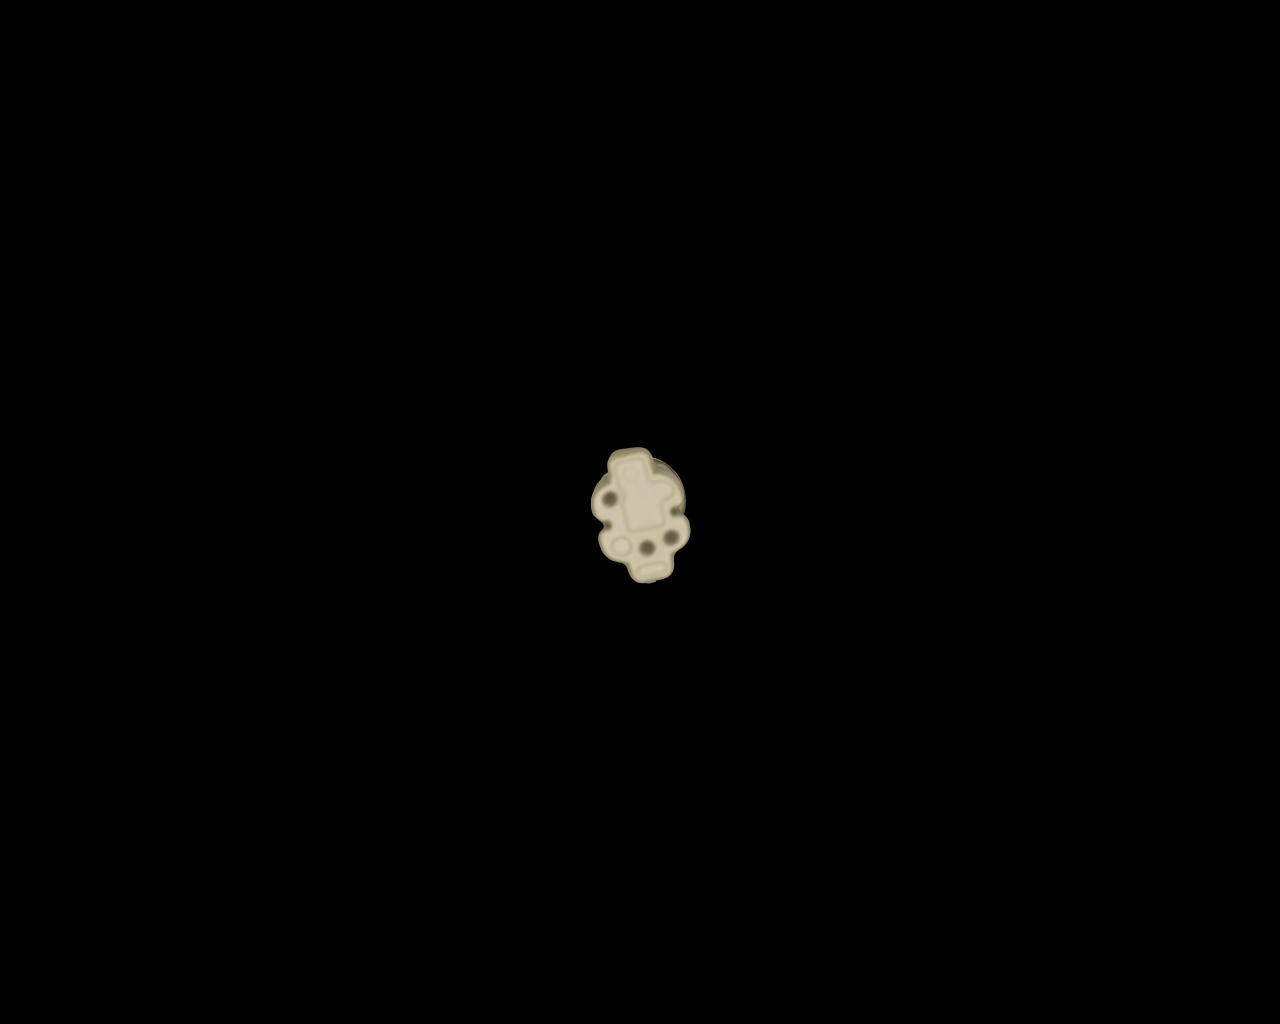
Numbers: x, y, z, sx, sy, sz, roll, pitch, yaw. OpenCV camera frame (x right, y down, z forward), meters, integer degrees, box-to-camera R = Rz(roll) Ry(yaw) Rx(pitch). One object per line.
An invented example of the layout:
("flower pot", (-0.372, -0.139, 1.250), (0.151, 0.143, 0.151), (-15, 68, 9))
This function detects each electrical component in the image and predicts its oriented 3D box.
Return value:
("electrical component", (0.001, -0.003, 0.650), (0.058, 0.078, 0.057), (-11, 11, 2))
